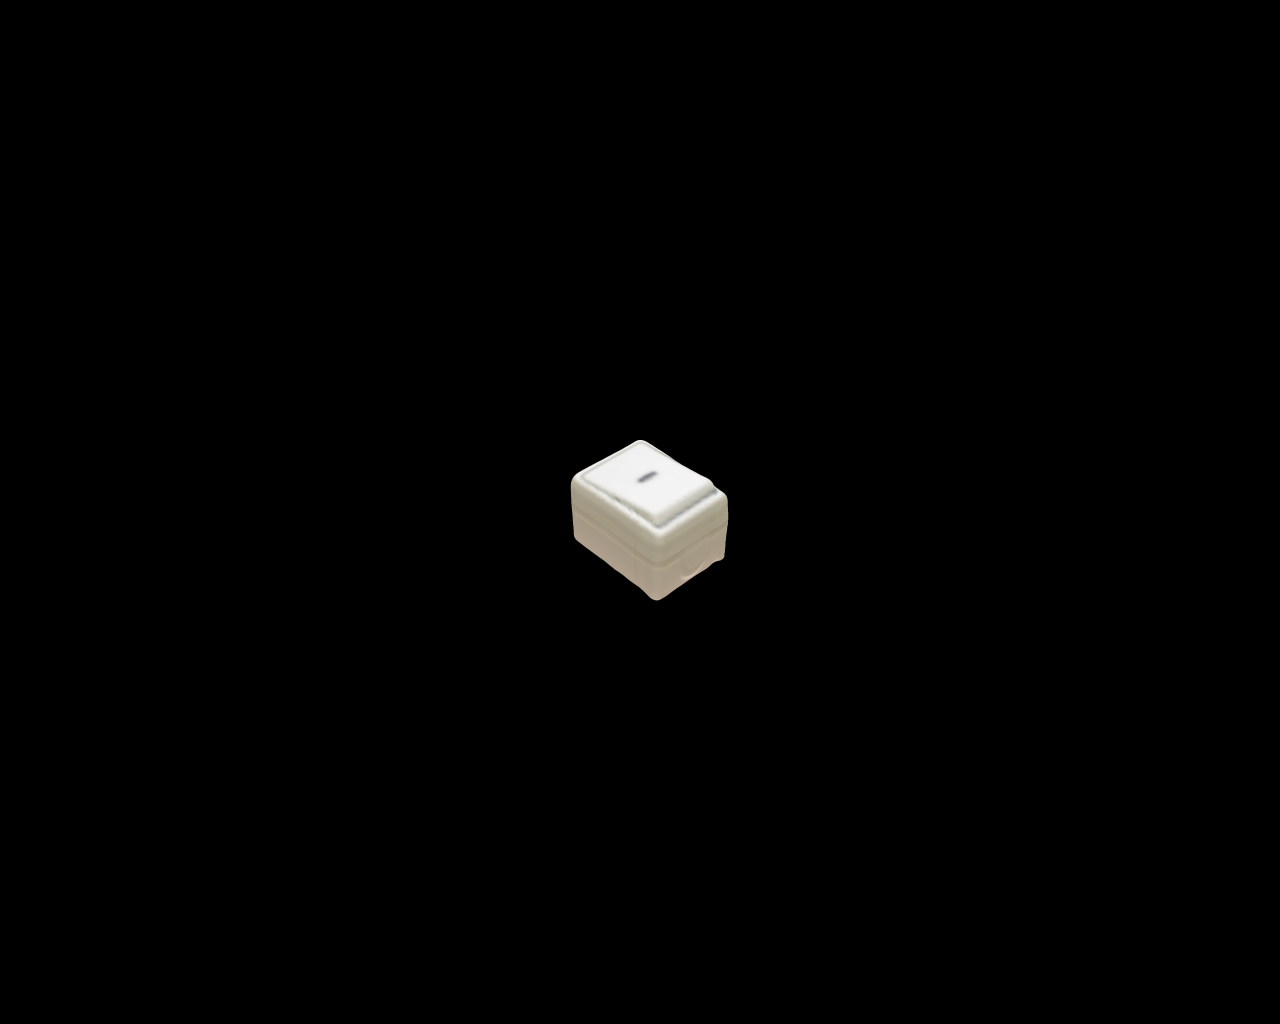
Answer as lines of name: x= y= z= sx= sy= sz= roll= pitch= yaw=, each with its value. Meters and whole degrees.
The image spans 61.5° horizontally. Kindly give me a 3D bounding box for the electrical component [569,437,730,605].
electrical component: x=0.001 y=-0.003 z=0.650 sx=0.062 sy=0.061 sz=0.096 roll=-31 pitch=49 yaw=-31
